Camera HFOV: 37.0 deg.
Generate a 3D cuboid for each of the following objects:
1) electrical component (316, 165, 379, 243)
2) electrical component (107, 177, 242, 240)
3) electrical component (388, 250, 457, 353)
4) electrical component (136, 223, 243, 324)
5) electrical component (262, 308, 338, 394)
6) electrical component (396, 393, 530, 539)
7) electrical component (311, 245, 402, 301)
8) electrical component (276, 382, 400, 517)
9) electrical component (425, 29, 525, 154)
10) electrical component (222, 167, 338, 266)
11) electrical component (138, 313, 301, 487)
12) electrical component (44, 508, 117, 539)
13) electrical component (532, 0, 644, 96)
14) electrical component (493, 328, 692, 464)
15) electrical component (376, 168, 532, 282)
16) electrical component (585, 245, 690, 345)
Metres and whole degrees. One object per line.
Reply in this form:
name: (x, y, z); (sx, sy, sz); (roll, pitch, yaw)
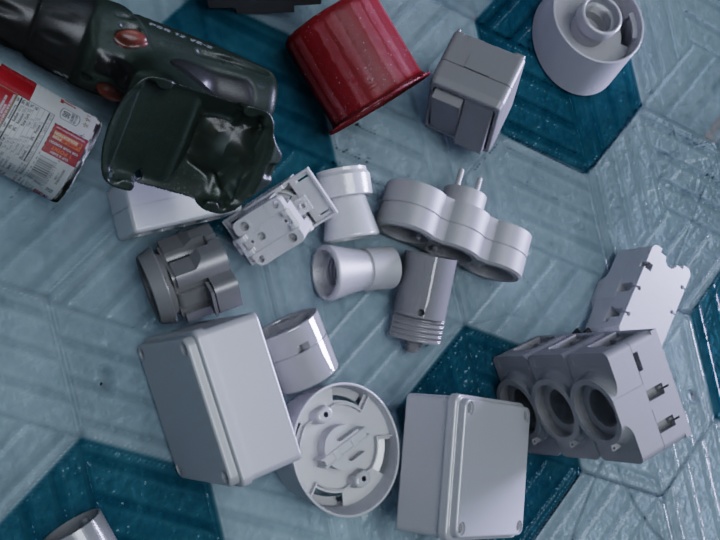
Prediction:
electrical component: (-0.011, -0.052, 0.851); (0.045, 0.045, 0.055); (-8, 88, -27)
electrical component: (-0.140, -0.069, 0.786); (0.083, 0.047, 0.075); (-15, 91, -27)
electrical component: (0.050, 0.027, 0.872); (0.043, 0.043, 0.081); (9, 95, -26)
electrical component: (-0.126, 0.005, 0.775); (0.057, 0.078, 0.058); (-21, 133, -16)
electrical component: (-0.048, 0.062, 0.816); (0.055, 0.055, 0.047); (-30, 102, -26)
electrical component: (0.083, 0.155, 0.850); (0.109, 0.056, 0.108); (16, 76, -52)
electrical component: (0.000, 0.000, 0.854); (0.065, 0.044, 0.044); (-5, 87, -32)
electrical component: (-0.018, 0.135, 0.818); (0.099, 0.064, 0.099); (3, 84, -26)
electrical component: (0.091, -0.140, 0.888); (0.062, 0.096, 0.061); (24, 72, 8)
electrical component: (-0.062, -0.036, 0.805); (0.081, 0.063, 0.042); (-31, 103, 16)
electrical component: (-0.100, 0.091, 0.756); (0.056, 0.109, 0.108); (-19, 94, -30)
electrical component: (-0.179, 0.211, 0.741); (0.043, 0.043, 0.081); (-30, 99, -26)
electrical component: (0.206, -0.216, 0.979); (0.099, 0.064, 0.099); (5, 72, -16)
electrical component: (0.181, 0.102, 0.872); (0.062, 0.150, 0.089); (-22, 95, -27)
electrical component: (0.083, -0.047, 0.893); (0.138, 0.052, 0.073); (22, 75, -23)
electrical component: (0.246, 0.029, 0.966); (0.050, 0.056, 0.089); (34, 71, -20)
